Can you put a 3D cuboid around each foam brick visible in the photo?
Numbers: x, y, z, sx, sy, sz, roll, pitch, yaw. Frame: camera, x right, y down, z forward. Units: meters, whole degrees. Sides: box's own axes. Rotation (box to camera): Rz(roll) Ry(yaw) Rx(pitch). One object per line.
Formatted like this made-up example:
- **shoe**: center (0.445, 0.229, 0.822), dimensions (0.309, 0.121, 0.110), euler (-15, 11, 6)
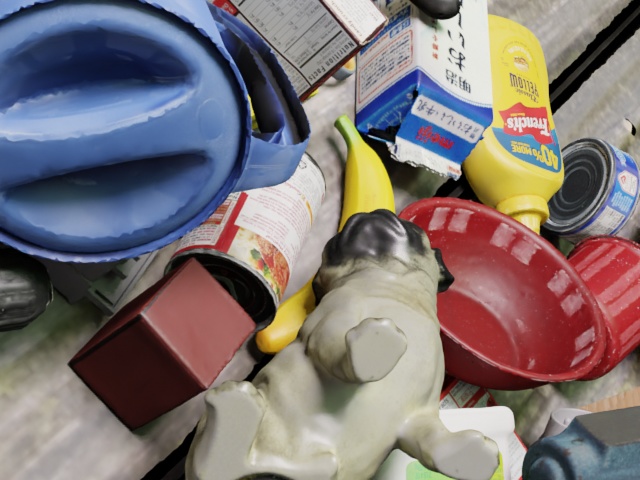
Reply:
- **foam brick**: center (-0.082, 0.055, 0.556), dimensions (0.051, 0.078, 0.052), euler (48, 45, -9)

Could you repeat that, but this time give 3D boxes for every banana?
- **banana**: center (0.012, 0.006, 0.697), dimensions (0.069, 0.037, 0.197), euler (28, 50, -12)

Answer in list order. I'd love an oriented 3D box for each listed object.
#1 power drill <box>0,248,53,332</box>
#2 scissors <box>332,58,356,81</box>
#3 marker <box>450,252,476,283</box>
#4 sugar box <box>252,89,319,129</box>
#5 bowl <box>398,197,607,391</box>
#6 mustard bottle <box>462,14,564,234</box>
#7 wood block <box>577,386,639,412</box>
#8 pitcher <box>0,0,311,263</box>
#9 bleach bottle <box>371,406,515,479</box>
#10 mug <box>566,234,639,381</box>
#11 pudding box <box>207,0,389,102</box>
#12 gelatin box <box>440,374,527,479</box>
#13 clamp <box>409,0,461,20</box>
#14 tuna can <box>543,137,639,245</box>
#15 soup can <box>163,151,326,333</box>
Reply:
- **power drill**: center (-0.222, -0.036, 0.479), dimensions (0.184, 0.057, 0.188), euler (-4, 72, -35)
- **scissors**: center (-0.031, -0.190, 0.730), dimensions (0.201, 0.016, 0.096), euler (48, 28, -41)
- **marker**: center (0.110, 0.029, 0.780), dimensions (0.121, 0.020, 0.020), euler (48, 45, -11)
- **sugar box**: center (-0.082, -0.153, 0.690), dimensions (0.093, 0.048, 0.176), euler (-27, 88, -46)
- **bowl**: center (0.108, 0.046, 0.714), dimensions (0.162, 0.055, 0.162), euler (19, 38, -16)
- **mustard bottle**: center (0.149, -0.082, 0.846), dimensions (0.096, 0.058, 0.191), euler (15, 59, -37)
- **wood block**: center (0.252, 0.215, 0.755), dimensions (0.090, 0.091, 0.206), euler (19, 57, -33)
- **pitcher**: center (-0.109, -0.109, 0.534), dimensions (0.149, 0.145, 0.243), euler (59, 8, -40)
- **bleach bottle**: center (0.073, 0.224, 0.598), dimensions (0.102, 0.068, 0.251), euler (0, 75, -25)
- **mug**: center (0.196, 0.047, 0.806), dimensions (0.117, 0.093, 0.081), euler (38, 45, 23)
- **pudding box**: center (-0.028, -0.141, 0.630), dimensions (0.113, 0.090, 0.039), euler (46, 48, -9)
- **gelatin box**: center (0.095, 0.137, 0.701), dimensions (0.073, 0.030, 0.089), euler (-36, 93, -45)
- **clamp**: center (0.016, -0.253, 0.777), dimensions (0.210, 0.036, 0.164), euler (19, 58, -3)
- **tuna can**: center (0.215, -0.039, 0.861), dimensions (0.033, 0.086, 0.086), euler (24, 54, -29)
- **soup can**: center (-0.042, -0.005, 0.629), dimensions (0.068, 0.069, 0.102), euler (39, 47, -19)
